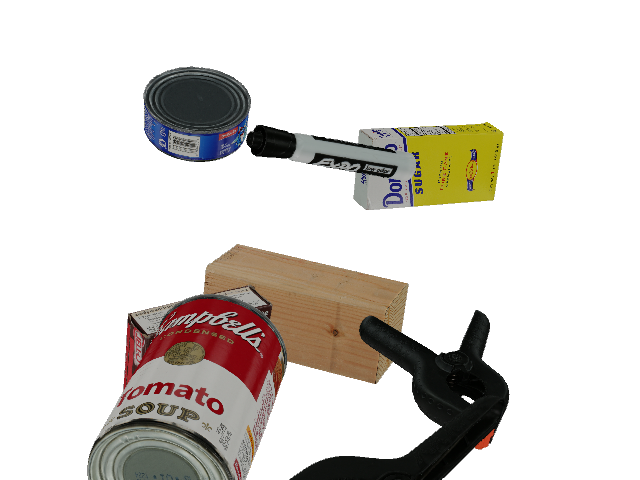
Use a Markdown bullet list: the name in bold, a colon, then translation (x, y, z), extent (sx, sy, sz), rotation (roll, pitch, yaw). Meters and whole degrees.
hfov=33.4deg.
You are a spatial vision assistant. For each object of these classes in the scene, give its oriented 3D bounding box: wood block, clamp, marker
- **wood block**: translation (-0.019, 0.079, 1.179), extent (0.206, 0.091, 0.090), rotation (13, 22, 17)
- **clamp**: translation (0.052, 0.162, 0.684), extent (0.210, 0.036, 0.164), rotation (-5, 28, -3)
- **clamp**: translation (0.117, 0.109, 0.902), extent (0.120, 0.039, 0.172), rotation (-12, 35, -18)
- **marker**: translation (0.008, -0.054, 0.659), extent (0.120, 0.020, 0.020), rotation (7, -4, -35)

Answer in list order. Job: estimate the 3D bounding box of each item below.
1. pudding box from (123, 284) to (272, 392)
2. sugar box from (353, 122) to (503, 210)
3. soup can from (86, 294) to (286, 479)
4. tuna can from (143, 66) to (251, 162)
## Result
- **pudding box**: translation (-0.097, 0.090, 0.837), extent (0.113, 0.090, 0.039), rotation (-14, 39, -34)
- **sugar box**: translation (0.131, -0.090, 1.293), extent (0.176, 0.093, 0.048), rotation (-7, 26, -22)
- **soup can**: translation (-0.059, 0.080, 0.495), extent (0.068, 0.068, 0.102), rotation (0, 29, 12)
- **tuna can**: translation (-0.100, -0.102, 0.865), extent (0.086, 0.034, 0.086), rotation (5, 44, -5)
